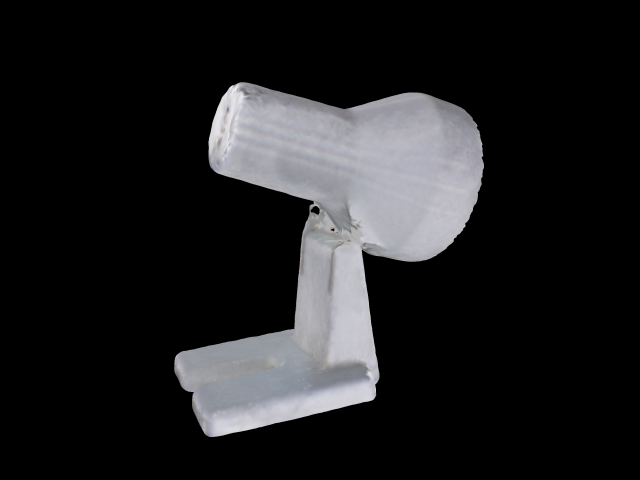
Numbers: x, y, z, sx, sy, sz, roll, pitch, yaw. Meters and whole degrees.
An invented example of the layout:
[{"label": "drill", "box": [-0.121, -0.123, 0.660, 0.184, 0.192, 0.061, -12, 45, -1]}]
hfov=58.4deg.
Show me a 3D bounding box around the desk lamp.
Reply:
[{"label": "desk lamp", "box": [0.004, 0.001, 0.400, 0.204, 0.213, 0.117, -7, 15, -26]}]
